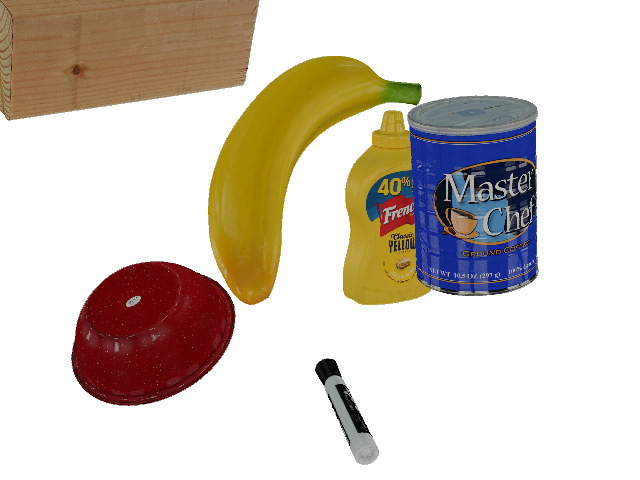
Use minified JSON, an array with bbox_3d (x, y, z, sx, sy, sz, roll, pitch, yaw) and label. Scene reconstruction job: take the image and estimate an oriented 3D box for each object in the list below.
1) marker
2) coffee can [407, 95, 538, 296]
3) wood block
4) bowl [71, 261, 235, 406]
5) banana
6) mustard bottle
[{"bbox_3d":[0.019,0.130,0.834,0.020,0.020,0.121,0,27,-17],"label":"marker"},{"bbox_3d":[0.126,-0.039,0.874,0.103,0.140,0.103,-4,20,1],"label":"coffee can"},{"bbox_3d":[-0.163,-0.169,0.852,0.205,0.091,0.090,-14,45,-32],"label":"wood block"},{"bbox_3d":[-0.163,0.071,0.982,0.162,0.162,0.055,0,-43,20],"label":"bowl"},{"bbox_3d":[-0.014,-0.046,0.542,0.070,0.037,0.197,20,46,17],"label":"banana"},{"bbox_3d":[0.071,-0.035,1.076,0.096,0.192,0.058,-8,18,-27],"label":"mustard bottle"}]
